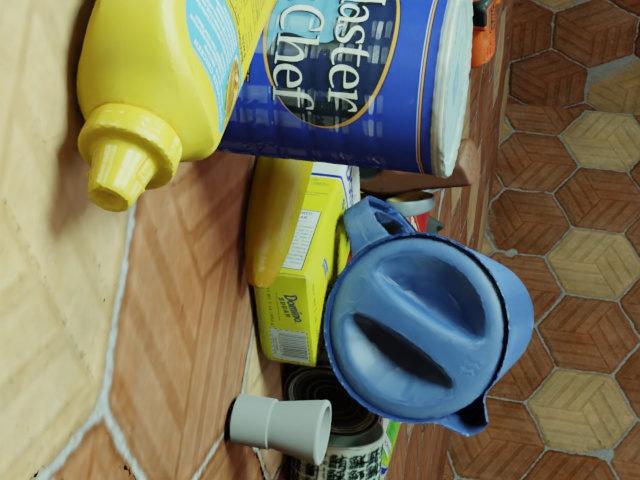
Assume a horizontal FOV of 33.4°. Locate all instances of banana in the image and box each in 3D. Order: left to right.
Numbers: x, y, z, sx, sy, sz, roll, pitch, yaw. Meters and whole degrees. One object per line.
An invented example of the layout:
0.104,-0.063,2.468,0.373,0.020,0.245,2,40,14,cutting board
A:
-0.017,-0.061,0.736,0.069,0.037,0.197,79,21,-51,banana

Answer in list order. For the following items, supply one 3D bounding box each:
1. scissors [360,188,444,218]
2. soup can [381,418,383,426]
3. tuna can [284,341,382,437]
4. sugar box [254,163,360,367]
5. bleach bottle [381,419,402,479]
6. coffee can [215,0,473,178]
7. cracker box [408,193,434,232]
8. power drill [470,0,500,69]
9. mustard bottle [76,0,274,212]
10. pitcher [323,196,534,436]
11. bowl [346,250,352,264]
0.070,-0.041,0.976,0.201,0.096,0.016,-44,131,-76,scissors
0.025,0.182,1.002,0.068,0.068,0.102,-48,144,-69,soup can
0.014,0.121,0.874,0.033,0.086,0.086,-65,159,-47,tuna can
-0.005,0.001,0.811,0.176,0.048,0.093,-69,161,-46,sugar box
0.028,0.264,1.085,0.102,0.068,0.250,76,26,-56,bleach bottle
0.007,-0.092,0.583,0.102,0.140,0.103,7,90,-78,coffee can
0.082,-0.063,1.113,0.164,0.072,0.213,58,41,-70,cracker box
0.158,-0.278,0.983,0.187,0.057,0.184,-61,159,-25,power drill
-0.061,-0.092,0.467,0.096,0.058,0.191,79,22,-54,mustard bottle
0.096,0.055,0.846,0.242,0.145,0.149,6,97,-72,pitcher
0.038,0.060,0.941,0.161,0.055,0.162,-34,129,-56,bowl
